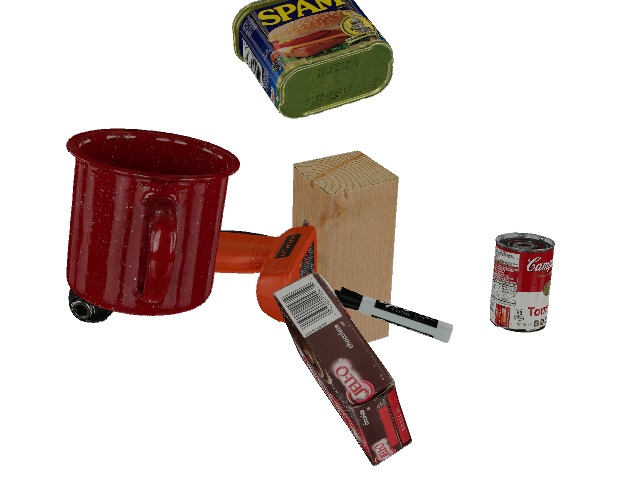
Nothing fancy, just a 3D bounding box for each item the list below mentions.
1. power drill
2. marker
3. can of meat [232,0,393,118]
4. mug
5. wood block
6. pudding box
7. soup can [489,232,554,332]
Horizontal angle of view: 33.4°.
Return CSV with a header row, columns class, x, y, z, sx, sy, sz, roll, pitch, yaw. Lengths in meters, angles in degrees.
class,x,y,z,sx,sy,sz,roll,pitch,yaw
power drill,-0.106,0.025,0.934,0.188,0.057,0.184,8,30,14
marker,0.070,0.072,1.043,0.121,0.020,0.020,19,1,2
can of meat,-0.005,-0.146,0.821,0.102,0.084,0.057,-20,-38,-16
mug,-0.092,-0.006,0.575,0.093,0.081,0.117,3,19,-19
wood block,0.024,0.014,1.226,0.090,0.206,0.090,-14,31,-26
pudding box,0.016,0.089,0.741,0.039,0.114,0.090,-28,-37,-8
soup can,0.235,0.049,1.250,0.068,0.102,0.068,2,17,-1
